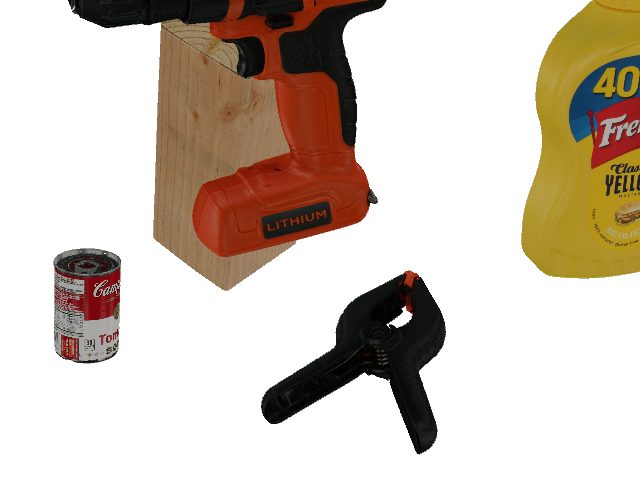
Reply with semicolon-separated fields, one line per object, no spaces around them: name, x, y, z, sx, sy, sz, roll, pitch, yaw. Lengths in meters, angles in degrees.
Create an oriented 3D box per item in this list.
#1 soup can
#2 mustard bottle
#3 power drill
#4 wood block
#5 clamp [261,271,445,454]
soup can;-0.242;0.068;1.107;0.068;0.102;0.068;5;21;-2
mustard bottle;0.169;-0.074;0.606;0.096;0.192;0.058;-7;28;-11
power drill;-0.037;-0.084;0.579;0.184;0.188;0.057;-13;38;-18
wood block;-0.067;-0.075;0.829;0.090;0.206;0.090;34;48;25
clamp;0.049;0.083;0.748;0.120;0.039;0.171;19;43;24
